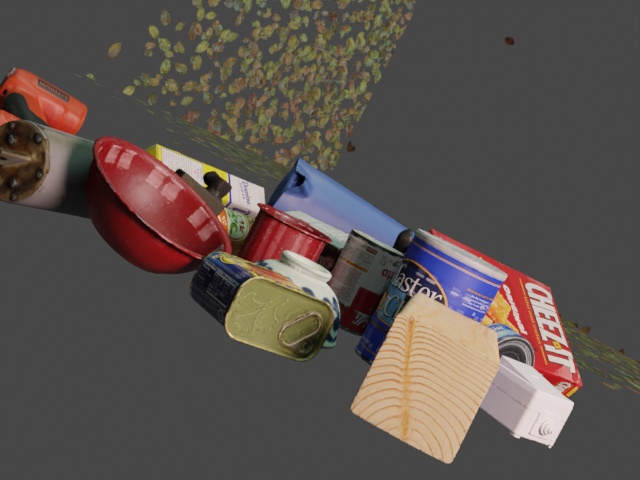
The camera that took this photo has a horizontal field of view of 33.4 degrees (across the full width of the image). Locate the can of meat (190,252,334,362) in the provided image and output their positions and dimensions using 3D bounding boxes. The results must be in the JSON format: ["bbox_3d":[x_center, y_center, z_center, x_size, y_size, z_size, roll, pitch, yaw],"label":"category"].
[{"bbox_3d":[-0.052,0.055,0.920,0.102,0.057,0.084,23,5,-35],"label":"can of meat"}]

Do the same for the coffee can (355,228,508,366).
[{"bbox_3d":[0.112,0.073,1.081,0.103,0.140,0.103,27,6,-3],"label":"coffee can"}]

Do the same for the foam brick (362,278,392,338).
[{"bbox_3d":[0.094,0.089,1.181,0.051,0.078,0.052,29,5,31],"label":"foam brick"}]

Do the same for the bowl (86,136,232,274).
[{"bbox_3d":[-0.158,-0.020,0.978,0.162,0.055,0.162,41,16,-14],"label":"bowl"}]

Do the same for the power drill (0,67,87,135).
[{"bbox_3d":[-0.288,-0.110,1.176,0.184,0.057,0.188,31,14,-29],"label":"power drill"}]

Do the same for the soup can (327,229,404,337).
[{"bbox_3d":[0.042,0.047,1.192,0.068,0.102,0.068,27,5,-3],"label":"soup can"}]

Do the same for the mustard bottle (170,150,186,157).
[{"bbox_3d":[-0.124,-0.041,1.389,0.192,0.058,0.096,30,-26,18],"label":"mustard bottle"}]

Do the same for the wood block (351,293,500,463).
[{"bbox_3d":[0.095,0.111,0.918,0.090,0.091,0.206,27,6,7],"label":"wood block"}]

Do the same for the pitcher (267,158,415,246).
[{"bbox_3d":[0.032,-0.004,1.579,0.242,0.145,0.149,30,18,-5],"label":"pitcher"}]

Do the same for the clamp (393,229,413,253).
[{"bbox_3d":[0.099,0.036,1.380,0.120,0.172,0.039,34,45,-35],"label":"clamp"}]

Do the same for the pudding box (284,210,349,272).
[{"bbox_3d":[-0.009,0.002,1.291,0.114,0.039,0.089,27,14,22],"label":"pudding box"}]

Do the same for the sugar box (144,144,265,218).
[{"bbox_3d":[-0.155,-0.052,1.254,0.094,0.048,0.176,-23,-31,35],"label":"sugar box"}]

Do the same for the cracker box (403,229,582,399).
[{"bbox_3d":[0.207,0.098,1.296,0.213,0.072,0.164,24,39,-30],"label":"cracker box"}]

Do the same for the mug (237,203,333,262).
[{"bbox_3d":[-0.046,0.014,1.191,0.093,0.081,0.117,27,6,-4],"label":"mug"}]

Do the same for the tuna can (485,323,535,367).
[{"bbox_3d":[0.192,0.136,1.168,0.086,0.086,0.034,23,9,-36],"label":"tuna can"}]
